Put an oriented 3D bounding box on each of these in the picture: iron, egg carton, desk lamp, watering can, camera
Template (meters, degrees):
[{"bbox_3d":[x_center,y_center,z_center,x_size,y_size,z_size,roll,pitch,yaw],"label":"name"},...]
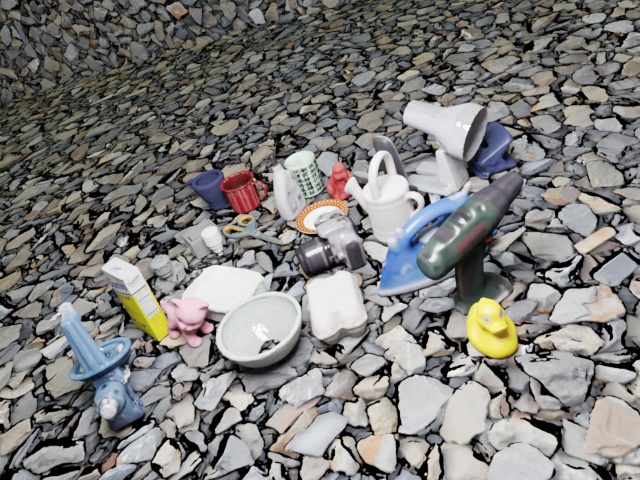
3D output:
[{"bbox_3d":[0.206,-0.003,1.096,0.258,0.142,0.118,-30,36,-12],"label":"iron"},{"bbox_3d":[0.030,0.124,1.077,0.107,0.069,0.150,-18,36,3],"label":"egg carton"},{"bbox_3d":[0.272,-0.209,1.272,0.202,0.214,0.118,14,48,38],"label":"desk lamp"},{"bbox_3d":[0.133,-0.096,1.208,0.172,0.194,0.101,-7,38,19],"label":"watering can"},{"bbox_3d":[0.011,0.004,1.217,0.137,0.101,0.143,-24,36,-4],"label":"camera"}]

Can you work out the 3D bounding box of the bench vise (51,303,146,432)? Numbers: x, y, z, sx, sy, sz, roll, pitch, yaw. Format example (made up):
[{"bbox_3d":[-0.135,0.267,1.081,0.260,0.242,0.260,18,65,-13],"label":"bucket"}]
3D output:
[{"bbox_3d":[-0.390,0.218,1.030,0.122,0.220,0.206,-39,39,-24],"label":"bench vise"}]

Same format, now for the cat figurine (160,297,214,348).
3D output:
[{"bbox_3d":[-0.271,0.150,1.149,0.127,0.118,0.067,10,45,35],"label":"cat figurine"}]

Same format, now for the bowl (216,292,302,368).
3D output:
[{"bbox_3d":[-0.103,0.179,1.066,0.167,0.075,0.167,-13,36,10],"label":"bowl"}]

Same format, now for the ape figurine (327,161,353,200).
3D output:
[{"bbox_3d":[0.051,-0.150,1.408,0.077,0.092,0.076,-6,38,20],"label":"ape figurine"}]

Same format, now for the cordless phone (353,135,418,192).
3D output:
[{"bbox_3d":[0.136,-0.167,1.308,0.147,0.185,0.094,17,50,41],"label":"cordless phone"}]

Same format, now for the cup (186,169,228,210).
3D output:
[{"bbox_3d":[-0.299,-0.130,1.551,0.117,0.095,0.092,-1,40,25],"label":"cup"}]

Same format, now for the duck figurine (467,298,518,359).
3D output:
[{"bbox_3d":[0.276,0.131,0.934,0.077,0.086,0.104,-22,36,-2],"label":"duck figurine"}]

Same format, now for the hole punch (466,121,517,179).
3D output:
[{"bbox_3d":[0.388,-0.208,1.320,0.101,0.091,0.108,-20,35,1],"label":"hole punch"}]

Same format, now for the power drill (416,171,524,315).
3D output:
[{"bbox_3d":[0.269,0.019,0.978,0.230,0.209,0.075,-34,38,-19],"label":"power drill"}]

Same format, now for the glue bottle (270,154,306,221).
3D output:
[{"bbox_3d":[-0.087,-0.134,1.384,0.037,0.173,0.078,9,45,35],"label":"glue bottle"}]
